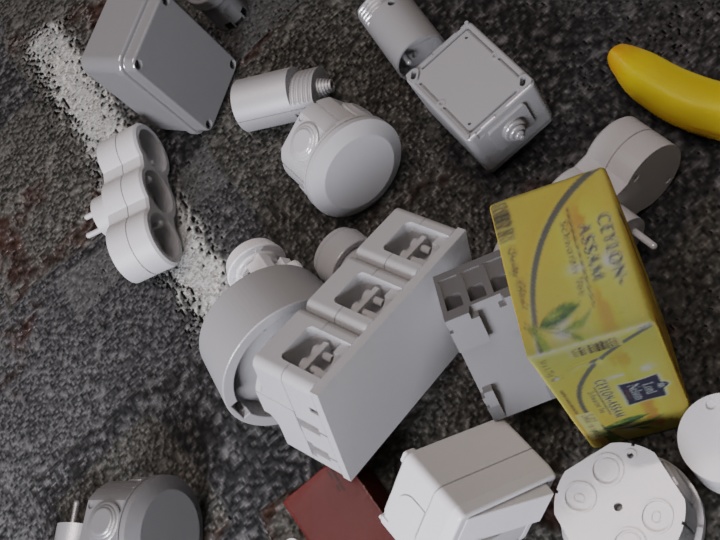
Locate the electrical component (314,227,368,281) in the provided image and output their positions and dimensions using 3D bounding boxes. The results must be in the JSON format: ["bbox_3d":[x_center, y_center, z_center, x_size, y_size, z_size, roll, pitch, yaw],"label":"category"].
[{"bbox_3d":[0.000,0.000,0.768,0.055,0.045,0.045,37,87,35],"label":"electrical component"}]

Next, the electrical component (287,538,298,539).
[{"bbox_3d":[-0.026,0.221,0.673,0.050,0.056,0.089,-41,55,5],"label":"electrical component"}]

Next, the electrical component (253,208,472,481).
[{"bbox_3d":[0.007,0.043,0.687,0.062,0.089,0.150,23,56,34],"label":"electrical component"}]

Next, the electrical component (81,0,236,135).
[{"bbox_3d":[-0.163,-0.170,0.889,0.057,0.113,0.078,9,72,33],"label":"electrical component"}]

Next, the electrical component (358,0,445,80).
[{"bbox_3d":[0.030,-0.190,0.840,0.043,0.043,0.081,-36,56,8],"label":"electrical component"}]

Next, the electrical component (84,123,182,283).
[{"bbox_3d":[-0.196,-0.050,0.887,0.074,0.052,0.138,-24,58,16],"label":"electrical component"}]

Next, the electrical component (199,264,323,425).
[{"bbox_3d":[-0.059,0.047,0.742,0.108,0.108,0.060,-45,49,2],"label":"electrical component"}]

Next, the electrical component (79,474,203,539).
[{"bbox_3d":[-0.150,0.182,0.742,0.051,0.080,0.080,-7,65,31],"label":"electrical component"}]

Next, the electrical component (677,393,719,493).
[{"bbox_3d":[0.242,0.096,0.580,0.138,0.074,0.052,5,70,29],"label":"electrical component"}]

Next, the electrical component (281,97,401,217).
[{"bbox_3d":[-0.014,-0.084,0.793,0.080,0.080,0.051,-47,50,1],"label":"electrical component"}]

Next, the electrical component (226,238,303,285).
[{"bbox_3d":[-0.070,0.009,0.796,0.066,0.048,0.055,-55,49,23],"label":"electrical component"}]

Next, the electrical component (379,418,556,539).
[{"bbox_3d":[0.071,0.136,0.642,0.061,0.096,0.061,46,134,35],"label":"electrical component"}]

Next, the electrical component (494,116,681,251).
[{"bbox_3d":[0.158,-0.028,0.694,0.138,0.052,0.074,-46,55,1],"label":"electrical component"}]

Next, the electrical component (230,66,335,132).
[{"bbox_3d":[-0.058,-0.140,0.863,0.081,0.043,0.043,-9,64,24],"label":"electrical component"}]

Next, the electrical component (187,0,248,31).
[{"bbox_3d":[-0.124,-0.236,0.940,0.040,0.046,0.040,-11,63,23],"label":"electrical component"}]

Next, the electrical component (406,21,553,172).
[{"bbox_3d":[0.090,-0.117,0.765,0.062,0.061,0.096,-41,56,5],"label":"electrical component"}]

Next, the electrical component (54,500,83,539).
[{"bbox_3d":[-0.205,0.206,0.780,0.077,0.043,0.079,-6,65,25],"label":"electrical component"}]

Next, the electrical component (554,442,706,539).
[{"bbox_3d":[0.154,0.141,0.619,0.080,0.051,0.080,-11,63,23],"label":"electrical component"}]
